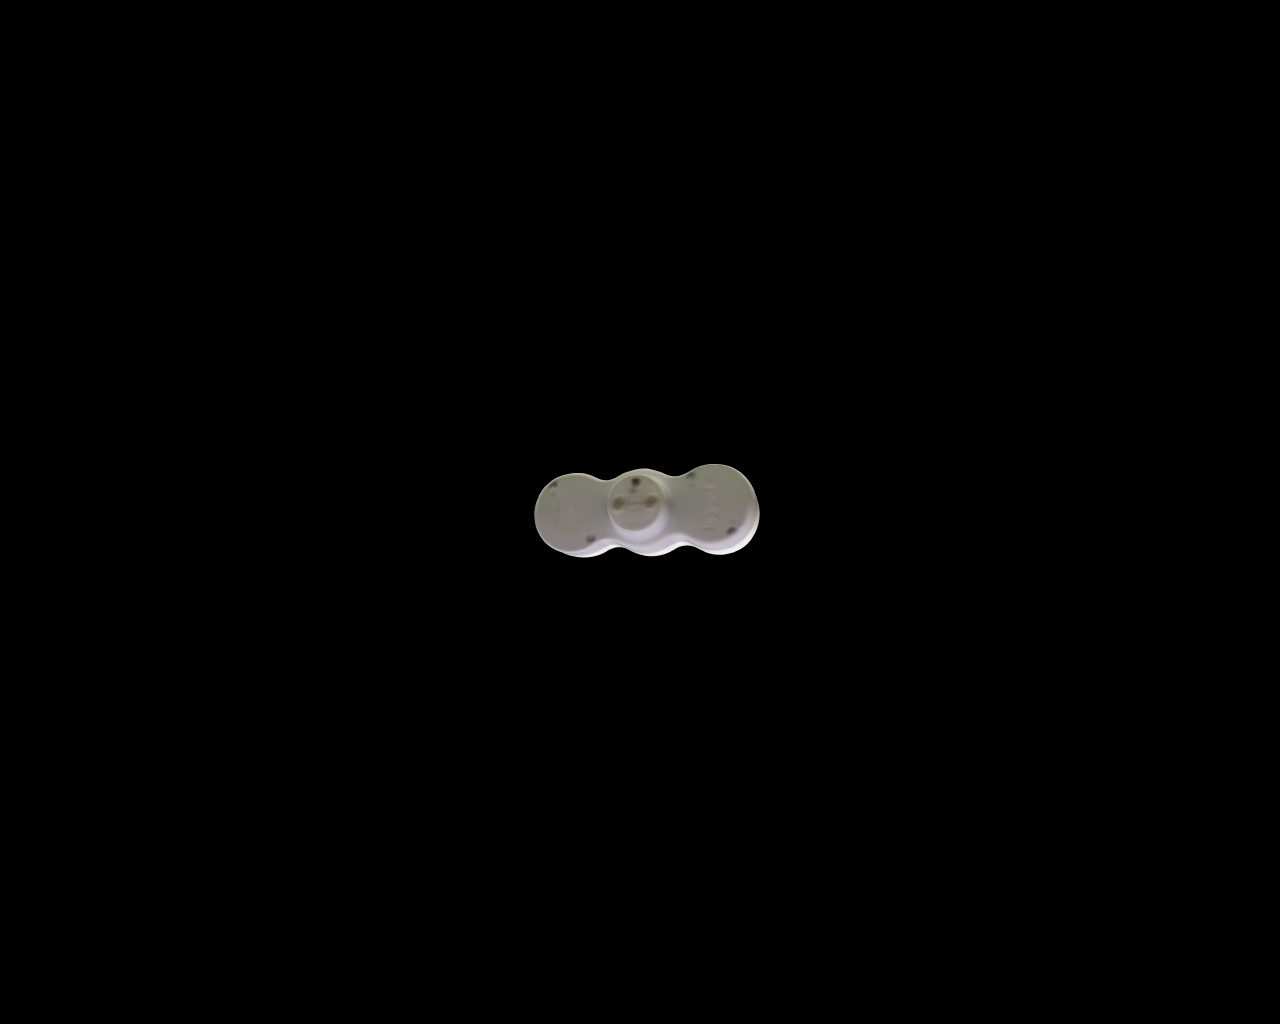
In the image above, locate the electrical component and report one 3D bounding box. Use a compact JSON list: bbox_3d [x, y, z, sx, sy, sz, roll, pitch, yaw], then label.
[{"bbox_3d":[0.001,-0.003,0.650,0.138,0.052,0.073,-2,-11,12],"label":"electrical component"}]
